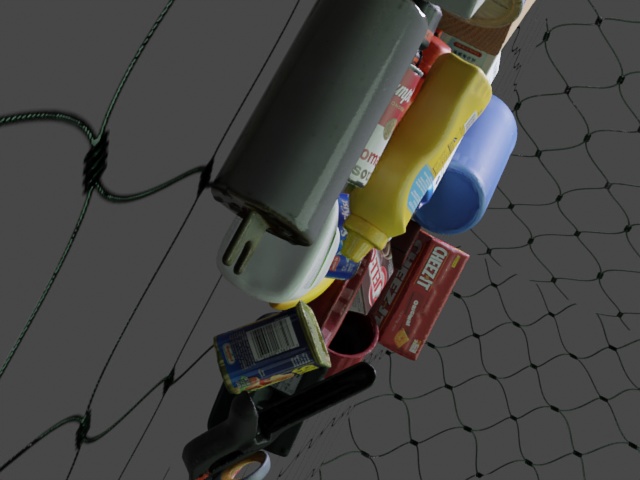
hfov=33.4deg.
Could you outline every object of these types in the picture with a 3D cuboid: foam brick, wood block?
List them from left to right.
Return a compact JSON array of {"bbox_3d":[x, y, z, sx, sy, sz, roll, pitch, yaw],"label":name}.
[{"bbox_3d":[0.087,-0.005,1.421,0.051,0.078,0.053,-61,172,-25],"label":"foam brick"},{"bbox_3d":[0.198,-0.296,1.166,0.205,0.091,0.090,-54,168,-47],"label":"wood block"}]

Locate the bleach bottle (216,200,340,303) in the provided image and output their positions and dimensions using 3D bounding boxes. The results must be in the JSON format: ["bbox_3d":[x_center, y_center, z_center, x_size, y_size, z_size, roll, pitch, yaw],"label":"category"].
[{"bbox_3d":[-0.023,0.011,0.891,0.102,0.068,0.251,-61,173,-6],"label":"bleach bottle"}]

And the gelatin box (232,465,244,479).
[{"bbox_3d":[-0.099,0.240,1.217,0.089,0.030,0.073,-68,170,26],"label":"gelatin box"}]

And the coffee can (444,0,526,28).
[{"bbox_3d":[0.167,-0.283,0.986,0.140,0.103,0.103,-60,171,-19],"label":"coffee can"}]

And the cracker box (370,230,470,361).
[{"bbox_3d":[0.112,0.061,1.531,0.164,0.072,0.214,-64,-163,3],"label":"cracker box"}]

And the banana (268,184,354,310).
[{"bbox_3d":[0.002,0.011,1.116,0.069,0.037,0.197,58,48,-36],"label":"banana"}]

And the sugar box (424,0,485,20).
[{"bbox_3d":[0.104,-0.233,0.804,0.176,0.093,0.048,-53,166,-50],"label":"sugar box"}]

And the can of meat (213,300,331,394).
[{"bbox_3d":[-0.041,0.096,0.926,0.084,0.057,0.102,-20,170,2],"label":"can of meat"}]

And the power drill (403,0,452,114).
[{"bbox_3d":[0.076,-0.168,0.957,0.184,0.057,0.187,-60,169,5],"label":"power drill"}]

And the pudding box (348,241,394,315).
[{"bbox_3d":[0.055,0.023,1.331,0.090,0.039,0.113,-56,144,-43],"label":"pudding box"}]

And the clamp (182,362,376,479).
[{"bbox_3d":[-0.067,0.171,0.963,0.210,0.036,0.164,-36,159,32],"label":"clamp"}]

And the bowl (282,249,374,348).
[{"bbox_3d":[0.000,0.068,1.202,0.162,0.055,0.162,-60,171,-17],"label":"bowl"}]

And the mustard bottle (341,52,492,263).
[{"bbox_3d":[0.077,-0.064,0.927,0.191,0.058,0.096,-57,170,-5],"label":"mustard bottle"}]

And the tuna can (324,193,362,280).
[{"bbox_3d":[0.017,-0.004,1.040,0.086,0.033,0.086,-173,-90,-75],"label":"tuna can"}]

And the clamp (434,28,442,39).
[{"bbox_3d":[0.084,-0.143,1.128,0.120,0.039,0.172,-59,166,-58],"label":"clamp"}]

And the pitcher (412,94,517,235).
[{"bbox_3d":[0.187,-0.115,1.458,0.145,0.149,0.242,-56,-178,32],"label":"pitcher"}]

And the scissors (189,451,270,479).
[{"bbox_3d":[-0.117,0.261,1.045,0.201,0.096,0.016,-53,131,-53],"label":"scissors"}]

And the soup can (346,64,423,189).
[{"bbox_3d":[0.028,-0.100,0.835,0.102,0.068,0.068,-63,171,4],"label":"soup can"}]

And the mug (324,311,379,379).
[{"bbox_3d":[0.014,0.142,1.438,0.117,0.093,0.082,-23,155,-28],"label":"mug"}]
